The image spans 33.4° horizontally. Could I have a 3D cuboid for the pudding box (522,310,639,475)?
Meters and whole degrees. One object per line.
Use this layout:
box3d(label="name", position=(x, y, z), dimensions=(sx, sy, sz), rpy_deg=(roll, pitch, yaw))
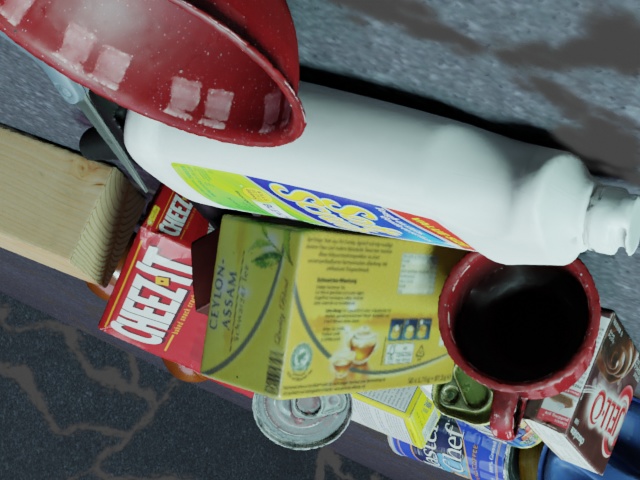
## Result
box3d(label="pudding box", position=(0.185, 0.105, 0.741), dimensions=(0.039, 0.090, 0.113), rpy_deg=(15, 164, 35))

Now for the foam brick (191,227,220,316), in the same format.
box3d(label="foam brick", position=(-0.040, 0.026, 0.709), dimensions=(0.053, 0.051, 0.078), rpy_deg=(-27, 144, 35))

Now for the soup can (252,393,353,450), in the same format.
box3d(label="soup can", position=(-0.012, 0.093, 0.757), dimensions=(0.068, 0.068, 0.102), rpy_deg=(26, -162, -9))

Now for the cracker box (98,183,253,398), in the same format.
box3d(label="cracker box", position=(-0.059, 0.056, 0.873), dimensions=(0.213, 0.072, 0.164), rpy_deg=(25, 140, -7))

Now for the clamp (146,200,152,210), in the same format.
box3d(label="clamp", position=(-0.070, 0.011, 0.918), dimensions=(0.172, 0.039, 0.120), rpy_deg=(10, 162, 18))

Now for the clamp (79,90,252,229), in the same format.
box3d(label="clamp", position=(-0.095, -0.055, 0.686), dimensions=(0.164, 0.036, 0.210), rpy_deg=(33, 163, 4))

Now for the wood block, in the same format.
box3d(label="wood block", position=(-0.273, -0.042, 0.941), dimensions=(0.206, 0.091, 0.090), rpy_deg=(19, 167, 15))

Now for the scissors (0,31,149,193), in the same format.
box3d(label="scissors", position=(-0.159, -0.101, 0.609), dimensions=(0.096, 0.016, 0.202), rpy_deg=(27, 156, 21))

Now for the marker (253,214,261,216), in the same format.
box3d(label="marker", position=(-0.005, 0.001, 0.814), dimensions=(0.121, 0.020, 0.020), rpy_deg=(25, 166, -7))

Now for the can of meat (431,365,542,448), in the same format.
box3d(label="can of meat", position=(0.132, 0.089, 0.749), dimensions=(0.058, 0.102, 0.083), rpy_deg=(13, 165, 37))

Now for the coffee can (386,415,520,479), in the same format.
box3d(label="coffee can", position=(0.154, 0.193, 1.102), dimensions=(0.141, 0.103, 0.102), rpy_deg=(14, 163, 35))

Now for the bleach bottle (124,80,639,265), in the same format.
box3d(label="bleach bottle", position=(0.031, -0.035, 0.527), dimensions=(0.251, 0.068, 0.102), rpy_deg=(13, 166, 29))

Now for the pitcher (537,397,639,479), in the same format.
box3d(label="pitcher", position=(0.320, 0.245, 0.952), dimensions=(0.242, 0.149, 0.145), rpy_deg=(29, 166, -34))

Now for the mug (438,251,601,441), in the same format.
box3d(label="mug", position=(0.122, 0.063, 0.644), dimensions=(0.093, 0.117, 0.081), rpy_deg=(6, 166, 19))

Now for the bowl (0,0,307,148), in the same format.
box3d(label="bowl", position=(-0.070, -0.101, 0.454), dimensions=(0.162, 0.055, 0.162), rpy_deg=(22, 167, 5))

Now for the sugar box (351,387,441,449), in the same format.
box3d(label="sugar box", position=(0.022, 0.135, 1.011), dimensions=(0.176, 0.048, 0.093), rpy_deg=(22, 158, 24))
